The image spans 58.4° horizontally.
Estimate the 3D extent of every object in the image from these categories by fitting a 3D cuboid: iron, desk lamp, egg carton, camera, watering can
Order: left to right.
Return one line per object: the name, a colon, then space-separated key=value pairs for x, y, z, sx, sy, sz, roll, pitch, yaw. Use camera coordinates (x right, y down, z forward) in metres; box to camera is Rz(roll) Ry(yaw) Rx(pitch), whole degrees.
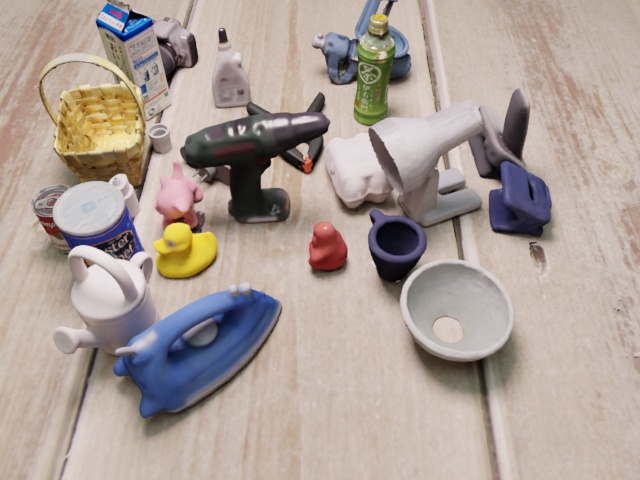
watering can: x=-0.292 y=0.083 z=0.796 sx=0.101 sy=0.194 sz=0.173 roll=3 pitch=53 yaw=2
camera: x=-0.353 y=-0.407 z=1.224 sx=0.143 sy=0.101 sz=0.137 roll=14 pitch=54 yaw=9
iron: x=-0.162 y=0.124 z=0.801 sx=0.259 sy=0.141 sz=0.118 roll=-33 pitch=60 yaw=-23
egg carton: x=0.068 y=-0.129 z=1.042 sx=0.107 sy=0.069 sz=0.150 roll=-13 pitch=54 yaw=-11
desk lamp: x=0.180 y=-0.128 z=0.953 sx=0.203 sy=0.214 sz=0.117 roll=-19 pitch=55 yaw=-15

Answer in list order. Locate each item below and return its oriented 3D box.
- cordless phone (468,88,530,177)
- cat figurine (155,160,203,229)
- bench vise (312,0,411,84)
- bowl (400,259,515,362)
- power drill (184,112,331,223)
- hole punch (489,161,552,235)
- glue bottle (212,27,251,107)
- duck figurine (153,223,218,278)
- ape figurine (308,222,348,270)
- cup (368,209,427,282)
cordless phone: x=0.340 y=-0.216 z=1.041 sx=0.094 sy=0.185 sz=0.147 roll=-7 pitch=53 yaw=-6
cat figurine: x=-0.242 y=-0.078 z=0.966 sx=0.067 sy=0.118 sz=0.127 roll=-3 pitch=53 yaw=-3
bench vise: x=0.094 y=-0.419 z=1.168 sx=0.207 sy=0.220 sz=0.121 roll=-15 pitch=54 yaw=-12
bowl: x=0.198 y=0.115 z=0.856 sx=0.167 sy=0.075 sz=0.167 roll=1 pitch=53 yaw=-1
power drill: x=-0.099 y=-0.122 z=0.946 sx=0.229 sy=0.208 sz=0.075 roll=-5 pitch=53 yaw=-4
hole punch: x=0.352 y=-0.075 z=0.993 sx=0.101 sy=0.091 sz=0.108 roll=6 pitch=53 yaw=4
glue bottle: x=-0.181 y=-0.341 z=1.132 sx=0.078 sy=0.173 sz=0.037 roll=-6 pitch=53 yaw=-5
duck figurine: x=-0.219 y=0.006 z=0.923 sx=0.105 sy=0.086 sz=0.077 roll=-22 pitch=56 yaw=-17
ape figurine: x=0.009 y=0.003 z=0.926 sx=0.076 sy=0.092 sz=0.078 roll=28 pitch=57 yaw=19
cup: x=0.111 y=0.014 z=0.918 sx=0.092 sy=0.095 sz=0.117 roll=-25 pitch=57 yaw=-19
